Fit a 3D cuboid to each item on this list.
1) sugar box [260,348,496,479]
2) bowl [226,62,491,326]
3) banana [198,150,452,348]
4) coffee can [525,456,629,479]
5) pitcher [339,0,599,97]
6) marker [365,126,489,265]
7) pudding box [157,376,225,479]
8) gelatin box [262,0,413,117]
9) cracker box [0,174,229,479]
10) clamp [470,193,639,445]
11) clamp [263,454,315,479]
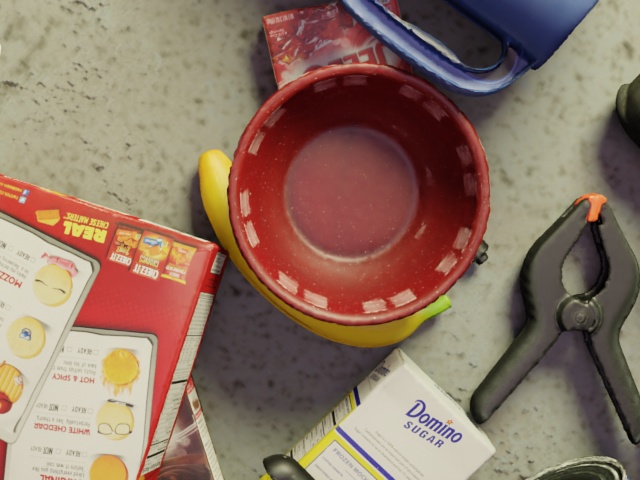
[{"bbox_3d":[0.024,0.168,0.733,0.176,0.048,0.093,-44,100,4],"label":"sugar box"},{"bbox_3d":[0.023,-0.029,0.673,0.162,0.055,0.162,0,94,-4],"label":"bowl"},{"bbox_3d":[-0.011,0.018,0.719,0.197,0.037,0.069,33,75,-6],"label":"banana"},{"bbox_3d":[0.186,0.232,0.711,0.103,0.103,0.140,-28,97,5],"label":"coffee can"},{"bbox_3d":[0.067,-0.211,0.637,0.243,0.149,0.145,33,137,0],"label":"pitcher"},{"bbox_3d":[0.072,-0.031,0.716,0.020,0.020,0.121,-40,96,6],"label":"marker"},{"bbox_3d":[-0.131,0.148,0.735,0.113,0.039,0.090,-16,96,3],"label":"pudding box"},{"bbox_3d":[0.013,-0.120,0.698,0.089,0.030,0.073,-13,98,3],"label":"gelatin box"},{"bbox_3d":[-0.169,0.081,0.683,0.164,0.072,0.214,17,87,8],"label":"cracker box"},{"bbox_3d":[0.161,0.054,0.717,0.120,0.039,0.171,-1,93,-5],"label":"clamp"},{"bbox_3d":[0.039,0.227,0.704,0.210,0.036,0.164,7,104,-4],"label":"clamp"}]
